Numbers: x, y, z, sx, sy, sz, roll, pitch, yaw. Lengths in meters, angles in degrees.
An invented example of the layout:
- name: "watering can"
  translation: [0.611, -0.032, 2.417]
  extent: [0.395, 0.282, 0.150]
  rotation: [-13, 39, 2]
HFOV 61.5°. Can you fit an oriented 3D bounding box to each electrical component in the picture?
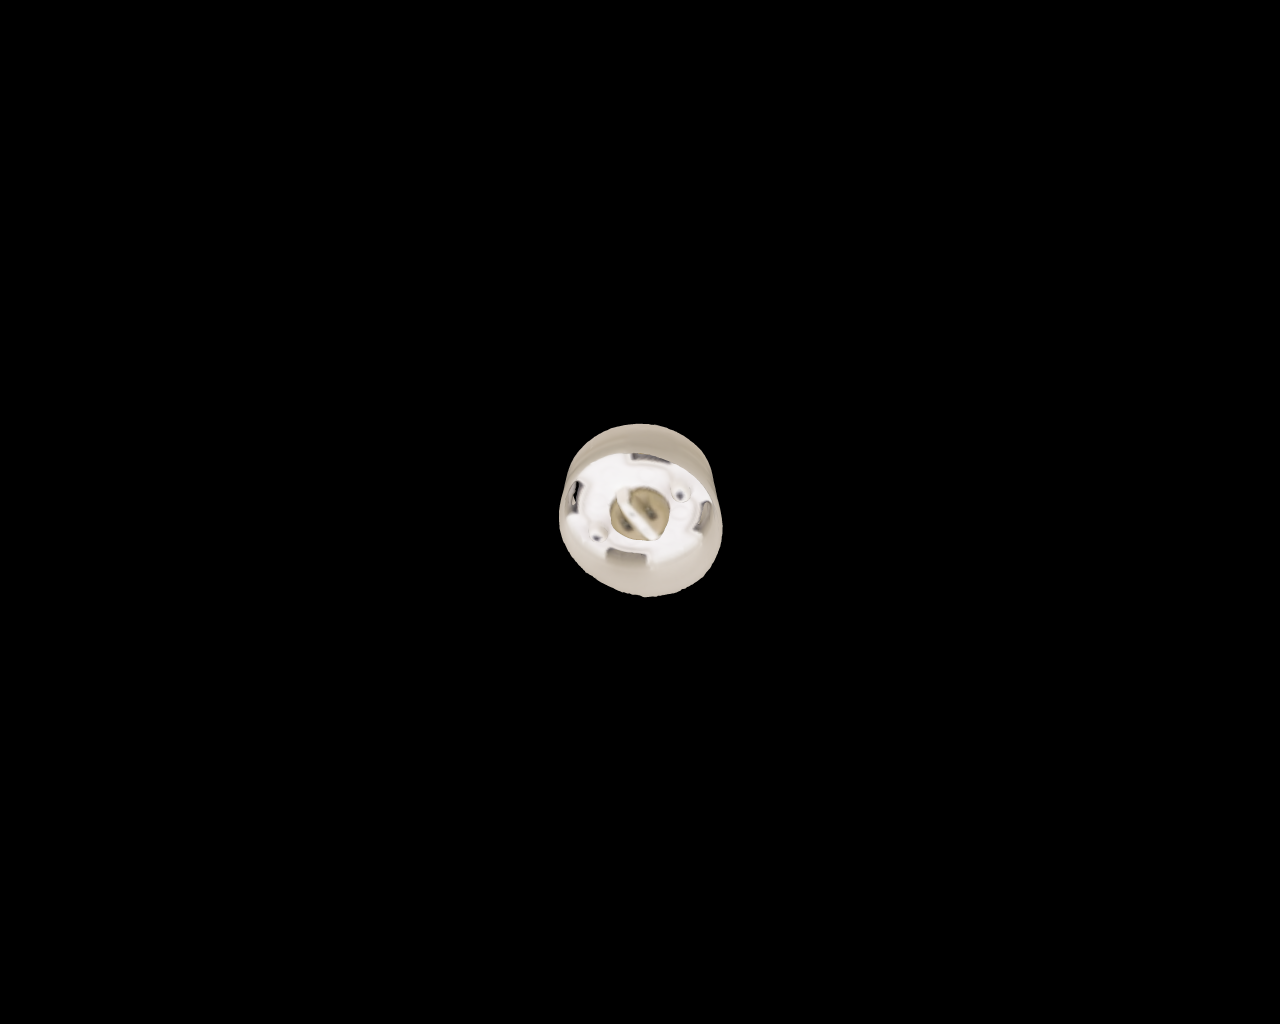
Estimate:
- name: "electrical component"
  translation: [0.001, -0.003, 0.650]
  extent: [0.099, 0.099, 0.064]
  rotation: [0, 40, 0]
